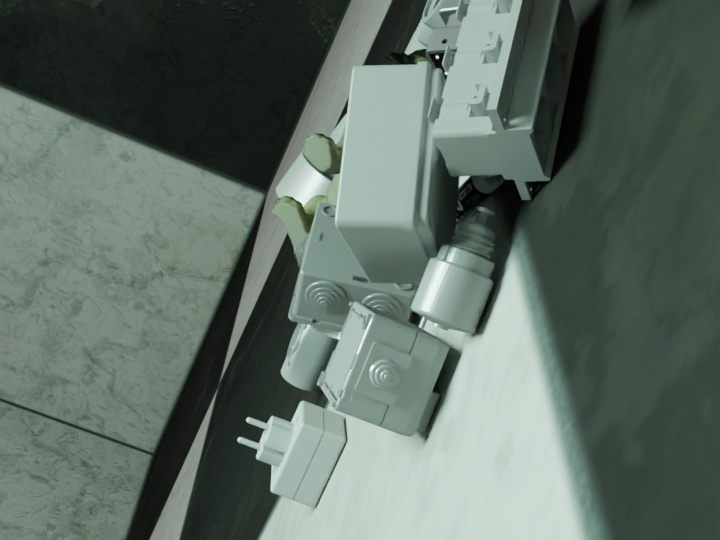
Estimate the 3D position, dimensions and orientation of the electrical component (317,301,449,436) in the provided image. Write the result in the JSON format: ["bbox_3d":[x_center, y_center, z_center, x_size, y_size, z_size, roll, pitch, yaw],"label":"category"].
[{"bbox_3d":[0.017,0.062,0.664,0.096,0.061,0.061,-156,88,-81],"label":"electrical component"}]

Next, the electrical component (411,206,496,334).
[{"bbox_3d":[0.059,0.001,0.628,0.040,0.040,0.078,-173,105,-80],"label":"electrical component"}]

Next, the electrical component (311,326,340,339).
[{"bbox_3d":[-0.016,0.031,0.972,0.045,0.045,0.055,139,152,-70],"label":"electrical component"}]

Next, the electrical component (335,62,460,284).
[{"bbox_3d":[0.026,-0.057,0.671,0.108,0.056,0.108,58,-144,-67],"label":"electrical component"}]

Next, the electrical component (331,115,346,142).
[{"bbox_3d":[-0.003,-0.131,1.211,0.096,0.062,0.061,145,146,-73],"label":"electrical component"}]

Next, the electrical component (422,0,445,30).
[{"bbox_3d":[0.092,-0.246,0.916,0.108,0.060,0.108,-60,11,20],"label":"electrical component"}]

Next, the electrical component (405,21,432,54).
[{"bbox_3d":[0.069,-0.215,1.054,0.043,0.043,0.081,-82,17,-55],"label":"electrical component"}]

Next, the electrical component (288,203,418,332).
[{"bbox_3d":[0.000,0.000,0.792,0.099,0.100,0.048,-79,1,-49],"label":"electrical component"}]

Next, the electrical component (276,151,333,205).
[{"bbox_3d":[-0.025,-0.083,1.101,0.060,0.108,0.108,-59,12,18],"label":"electrical component"}]

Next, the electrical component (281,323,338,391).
[{"bbox_3d":[-0.042,0.066,1.040,0.079,0.044,0.077,-96,29,-71],"label":"electrical component"}]

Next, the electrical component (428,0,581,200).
[{"bbox_3d":[0.086,-0.113,0.630,0.078,0.063,0.121,58,-139,-49],"label":"electrical component"}]

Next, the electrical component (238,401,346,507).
[{"bbox_3d":[-0.059,0.141,0.866,0.047,0.077,0.065,-101,34,-73],"label":"electrical component"}]
